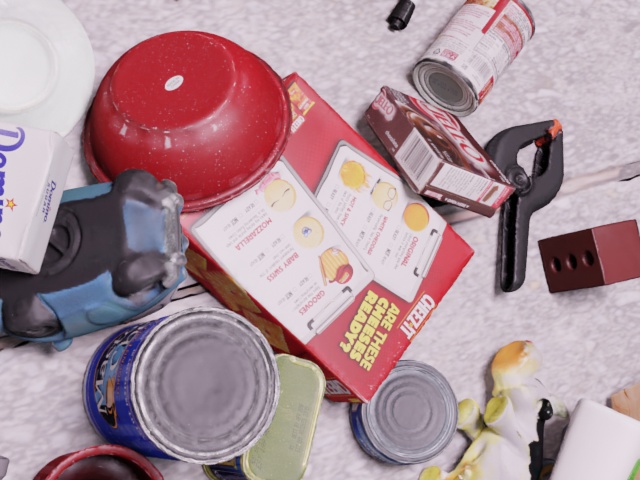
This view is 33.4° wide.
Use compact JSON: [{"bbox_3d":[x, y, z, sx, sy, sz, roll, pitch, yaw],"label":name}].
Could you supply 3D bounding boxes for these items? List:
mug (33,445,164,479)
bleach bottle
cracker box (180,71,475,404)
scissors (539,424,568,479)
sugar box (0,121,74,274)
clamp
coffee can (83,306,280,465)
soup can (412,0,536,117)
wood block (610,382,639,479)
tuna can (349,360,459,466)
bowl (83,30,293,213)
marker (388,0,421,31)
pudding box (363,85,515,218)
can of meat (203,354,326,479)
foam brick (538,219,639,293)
[{"bbox_3d":[-0.169,0.194,0.738,0.117,0.082,0.093,-29,94,-26],"label":"mug"},{"bbox_3d":[0.198,0.258,0.886,0.068,0.102,0.251,23,88,22],"label":"bleach bottle"},{"bbox_3d":[-0.006,0.001,0.851,0.213,0.072,0.164,44,68,-13],"label":"cracker box"},{"bbox_3d":[0.246,0.264,0.952,0.096,0.016,0.202,-17,88,-24],"label":"scissors"},{"bbox_3d":[-0.264,-0.041,0.714,0.176,0.048,0.093,10,75,8],"label":"sugar box"},{"bbox_3d":[0.174,-0.038,0.956,0.171,0.039,0.120,-41,99,-24],"label":"clamp"},{"bbox_3d":[-0.101,0.104,0.751,0.102,0.141,0.103,4,80,-24],"label":"coffee can"},{"bbox_3d":[0.136,-0.167,0.945,0.068,0.069,0.102,43,67,-12],"label":"soup can"},{"bbox_3d":[0.321,0.222,0.908,0.090,0.091,0.206,25,48,-25],"label":"wood block"},{"bbox_3d":[0.069,0.141,0.873,0.086,0.034,0.086,3,78,-13],"label":"tuna can"},{"bbox_3d":[-0.103,-0.101,0.787,0.162,0.055,0.162,-3,60,5],"label":"bowl"},{"bbox_3d":[0.093,-0.238,0.964,0.020,0.020,0.121,34,69,-16],"label":"marker"},{"bbox_3d":[0.097,-0.074,0.884,0.089,0.039,0.113,15,33,-37],"label":"pudding box"},{"bbox_3d":[-0.042,0.137,0.804,0.057,0.084,0.102,18,74,-21],"label":"can of meat"},{"bbox_3d":[0.244,0.016,0.959,0.051,0.078,0.053,-10,86,-27],"label":"foam brick"}]
